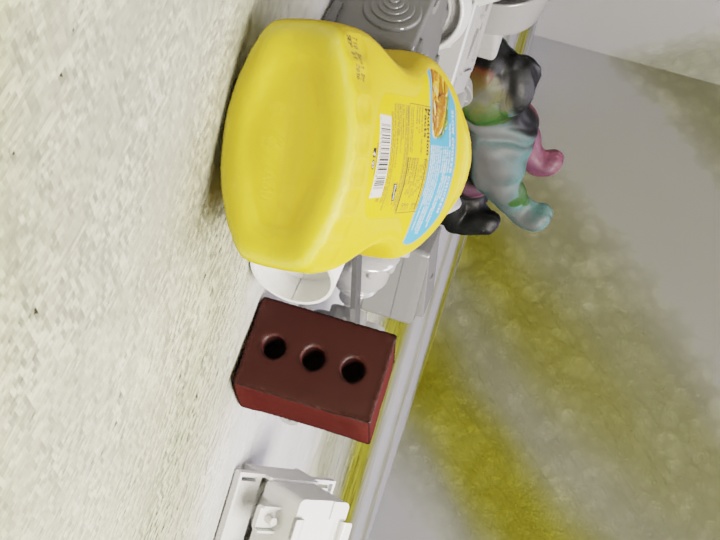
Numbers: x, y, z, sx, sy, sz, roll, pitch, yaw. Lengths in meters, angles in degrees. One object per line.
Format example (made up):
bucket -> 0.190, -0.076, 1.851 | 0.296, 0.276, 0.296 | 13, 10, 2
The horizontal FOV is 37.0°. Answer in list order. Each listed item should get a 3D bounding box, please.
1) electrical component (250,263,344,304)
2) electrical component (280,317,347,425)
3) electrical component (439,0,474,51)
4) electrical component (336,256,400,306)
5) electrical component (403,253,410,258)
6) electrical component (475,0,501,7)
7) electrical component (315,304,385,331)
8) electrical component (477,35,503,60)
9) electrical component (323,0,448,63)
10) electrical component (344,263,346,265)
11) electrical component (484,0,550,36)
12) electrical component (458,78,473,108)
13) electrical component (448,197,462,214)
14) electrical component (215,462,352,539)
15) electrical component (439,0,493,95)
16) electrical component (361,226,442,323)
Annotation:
electrical component -> -0.021, -0.027, 0.546 | 0.043, 0.043, 0.081 | 99, 11, -49
electrical component -> -0.032, 0.063, 0.685 | 0.040, 0.040, 0.078 | 98, 12, -52
electrical component -> 0.041, -0.164, 0.645 | 0.057, 0.058, 0.078 | -66, 172, -59
electrical component -> 0.000, 0.000, 0.772 | 0.062, 0.048, 0.048 | 109, 3, -45
electrical component -> 0.026, -0.036, 0.906 | 0.040, 0.040, 0.046 | -16, 117, -82
electrical component -> 0.089, -0.242, 0.622 | 0.105, 0.060, 0.186 | 63, 32, -29
electrical component -> -0.016, 0.067, 0.755 | 0.078, 0.058, 0.057 | 93, 13, -62
electrical component -> 0.098, -0.232, 0.901 | 0.061, 0.062, 0.096 | 75, 33, -77
electrical component -> 0.014, -0.119, 0.577 | 0.099, 0.048, 0.099 | 97, 12, -53
electrical component -> -0.024, -0.010, 0.605 | 0.061, 0.035, 0.035 | 103, 8, -47
electrical component -> 0.106, -0.232, 0.826 | 0.064, 0.099, 0.099 | 107, 3, -59
electrical component -> 0.054, -0.125, 0.832 | 0.078, 0.058, 0.057 | 116, -6, -73
electrical component -> 0.030, -0.072, 0.758 | 0.138, 0.052, 0.073 | -112, -179, -84
electrical component -> -0.054, 0.189, 0.666 | 0.079, 0.063, 0.121 | 16, 91, -42
electrical component -> 0.057, -0.177, 0.736 | 0.108, 0.056, 0.108 | -47, 154, -73
electrical component -> 0.043, -0.007, 1.008 | 0.061, 0.061, 0.096 | -62, 167, -57
